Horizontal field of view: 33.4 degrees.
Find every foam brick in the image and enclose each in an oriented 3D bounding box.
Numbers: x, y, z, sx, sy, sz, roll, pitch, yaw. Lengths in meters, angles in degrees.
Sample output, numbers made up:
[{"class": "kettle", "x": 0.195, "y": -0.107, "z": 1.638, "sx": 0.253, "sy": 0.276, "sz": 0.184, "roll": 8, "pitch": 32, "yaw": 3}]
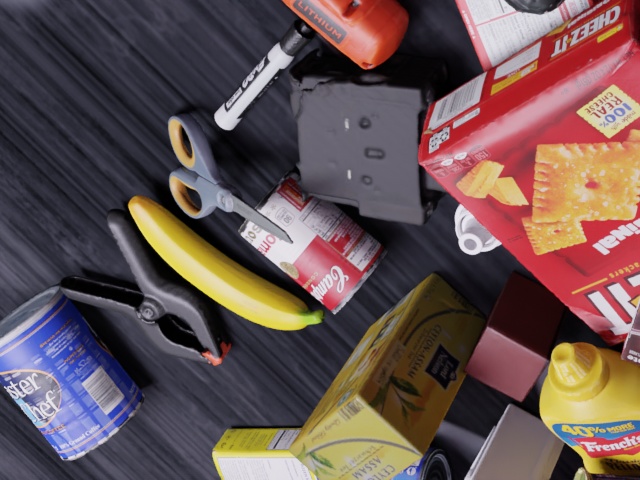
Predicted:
[{"class": "foam brick", "x": 0.150, "y": 0.073, "z": 0.812, "sx": 0.051, "sy": 0.078, "sz": 0.053, "roll": 28, "pitch": 129, "yaw": 7}]

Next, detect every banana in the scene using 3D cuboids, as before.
[{"class": "banana", "x": -0.082, "y": 0.027, "z": 0.926, "sx": 0.198, "sy": 0.037, "sz": 0.070, "roll": 30, "pitch": 142, "yaw": 8}]

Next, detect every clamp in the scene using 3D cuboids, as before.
[{"class": "clamp", "x": -0.162, "y": 0.060, "z": 0.993, "sx": 0.171, "sy": 0.039, "sz": 0.120, "roll": 47, "pitch": 131, "yaw": -8}]

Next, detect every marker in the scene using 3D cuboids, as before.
[{"class": "marker", "x": -0.043, "y": -0.126, "z": 0.818, "sx": 0.020, "sy": 0.020, "sz": 0.121, "roll": 44, "pitch": 130, "yaw": -5}]

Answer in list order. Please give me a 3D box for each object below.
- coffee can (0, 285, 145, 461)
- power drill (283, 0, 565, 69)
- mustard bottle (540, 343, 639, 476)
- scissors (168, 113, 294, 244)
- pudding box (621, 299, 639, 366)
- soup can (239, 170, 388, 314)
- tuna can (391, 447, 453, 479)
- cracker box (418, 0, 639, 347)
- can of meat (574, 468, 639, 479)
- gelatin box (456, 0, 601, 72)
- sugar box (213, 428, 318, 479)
[{"class": "coffee can", "x": -0.255, "y": 0.130, "z": 1.048, "sx": 0.103, "sy": 0.102, "sz": 0.140, "roll": -24, "pitch": 108, "yaw": 37}, {"class": "power drill", "x": 0.049, "y": -0.178, "z": 0.662, "sx": 0.184, "sy": 0.057, "sz": 0.188, "roll": 42, "pitch": 157, "yaw": -3}, {"class": "mustard bottle", "x": 0.216, "y": 0.128, "z": 0.780, "sx": 0.096, "sy": 0.058, "sz": 0.191, "roll": -8, "pitch": 141, "yaw": 36}, {"class": "scissors", "x": -0.077, "y": -0.051, "z": 0.828, "sx": 0.202, "sy": 0.016, "sz": 0.096, "roll": 10, "pitch": 114, "yaw": 60}, {"class": "pudding box", "x": 0.253, "y": 0.057, "z": 0.663, "sx": 0.114, "sy": 0.039, "sz": 0.090, "roll": 21, "pitch": 144, "yaw": 19}, {"class": "soup can", "x": -0.006, "y": 0.001, "z": 0.853, "sx": 0.102, "sy": 0.068, "sz": 0.069, "roll": 40, "pitch": 130, "yaw": -1}, {"class": "tuna can", "x": 0.088, "y": 0.225, "z": 0.941, "sx": 0.034, "sy": 0.086, "sz": 0.086, "roll": -2, "pitch": 120, "yaw": 27}, {"class": "cracker box", "x": 0.193, "y": -0.036, "z": 0.688, "sx": 0.213, "sy": 0.072, "sz": 0.164, "roll": 41, "pitch": 133, "yaw": -23}, {"class": "can of meat", "x": 0.227, "y": 0.218, "z": 0.787, "sx": 0.084, "sy": 0.057, "sz": 0.102, "roll": 5, "pitch": 130, "yaw": -1}, {"class": "gelatin box", "x": 0.137, "y": -0.157, "z": 0.696, "sx": 0.089, "sy": 0.030, "sz": 0.073, "roll": -14, "pitch": 112, "yaw": 34}, {"class": "sugar box", "x": -0.010, "y": 0.226, "z": 1.021, "sx": 0.176, "sy": 0.048, "sz": 0.093, "roll": -7, "pitch": 117, "yaw": 27}]
